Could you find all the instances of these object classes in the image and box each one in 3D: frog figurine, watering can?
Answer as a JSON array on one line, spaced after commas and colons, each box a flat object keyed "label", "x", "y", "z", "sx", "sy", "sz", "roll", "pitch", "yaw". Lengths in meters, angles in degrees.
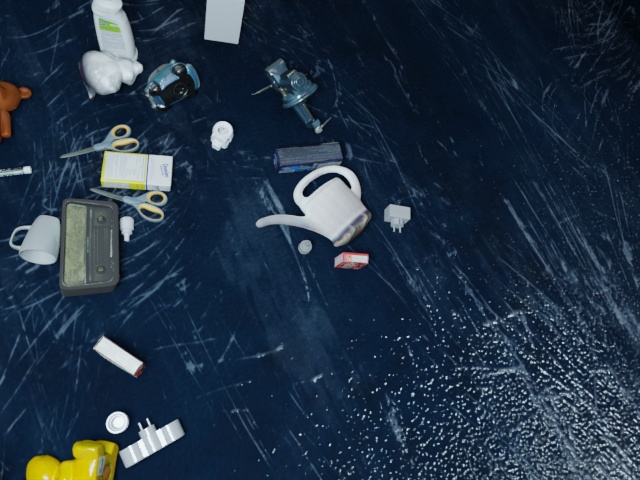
[{"label": "frog figurine", "x": -0.579, "y": -0.472, "z": 1.438, "sx": 0.160, "sy": 0.120, "sz": 0.140, "roll": -17, "pitch": 55, "yaw": -9}, {"label": "watering can", "x": 0.004, "y": -0.073, "z": 1.441, "sx": 0.225, "sy": 0.102, "sz": 0.353, "roll": 47, "pitch": 60, "yaw": 5}]
